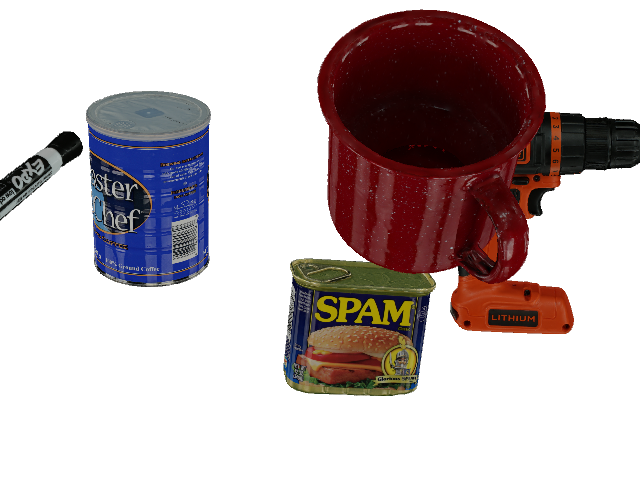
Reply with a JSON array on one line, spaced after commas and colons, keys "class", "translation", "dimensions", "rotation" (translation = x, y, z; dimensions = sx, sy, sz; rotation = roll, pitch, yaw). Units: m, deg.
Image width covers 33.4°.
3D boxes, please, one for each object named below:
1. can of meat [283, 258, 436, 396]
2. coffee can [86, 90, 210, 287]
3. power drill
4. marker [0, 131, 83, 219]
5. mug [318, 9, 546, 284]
[{"class": "can of meat", "translation": [0.025, 0.063, 0.764], "dimensions": [0.102, 0.084, 0.057], "rotation": [4, 16, -9]}, {"class": "coffee can", "translation": [-0.146, -0.046, 0.916], "dimensions": [0.103, 0.140, 0.103], "rotation": [2, 27, -1]}, {"class": "power drill", "translation": [0.180, -0.016, 0.903], "dimensions": [0.184, 0.188, 0.057], "rotation": [2, 17, 10]}, {"class": "marker", "translation": [-0.182, -0.037, 0.655], "dimensions": [0.020, 0.020, 0.121], "rotation": [0, 30, 23]}, {"class": "mug", "translation": [0.051, -0.030, 0.460], "dimensions": [0.093, 0.117, 0.081], "rotation": [-26, -31, -18]}]
